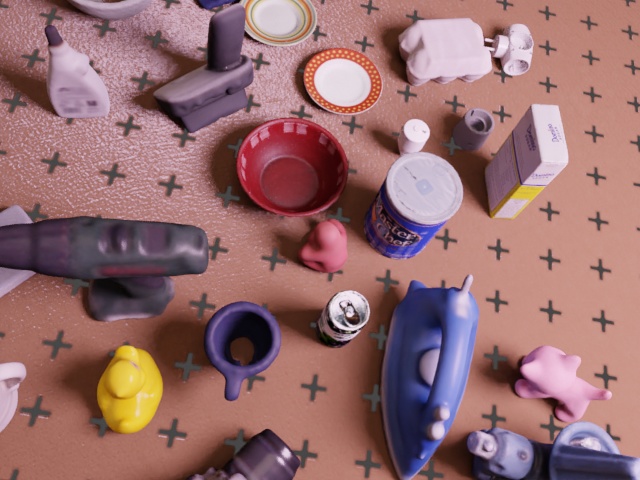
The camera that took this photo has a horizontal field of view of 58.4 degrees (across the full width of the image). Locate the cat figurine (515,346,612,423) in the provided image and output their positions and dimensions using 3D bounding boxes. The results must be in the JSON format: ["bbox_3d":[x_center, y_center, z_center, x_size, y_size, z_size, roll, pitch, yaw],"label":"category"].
[{"bbox_3d":[0.315,0.182,0.752,0.128,0.117,0.067,26,67,2],"label":"cat figurine"}]

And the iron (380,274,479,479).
[{"bbox_3d":[0.147,0.169,0.717,0.118,0.141,0.258,15,67,-3],"label":"iron"}]

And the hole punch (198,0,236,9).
[{"bbox_3d":[-0.166,-0.454,0.939,0.101,0.091,0.108,-24,74,-17],"label":"hole punch"}]

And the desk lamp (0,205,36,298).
[{"bbox_3d":[-0.440,0.007,0.646,0.203,0.213,0.118,-40,79,-21],"label":"desk lamp"}]

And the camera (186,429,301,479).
[{"bbox_3d":[-0.076,0.297,0.652,0.143,0.101,0.137,44,69,9],"label":"camera"}]

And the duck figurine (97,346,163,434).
[{"bbox_3d":[-0.231,0.175,0.683,0.077,0.086,0.104,0,69,-9],"label":"duck figurine"}]

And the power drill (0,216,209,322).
[{"bbox_3d":[-0.245,0.034,0.670,0.230,0.208,0.075,-5,69,-11],"label":"power drill"}]

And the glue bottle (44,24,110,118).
[{"bbox_3d":[-0.340,-0.228,0.777,0.078,0.173,0.037,-3,69,-10],"label":"glue bottle"}]

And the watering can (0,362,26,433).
[{"bbox_3d":[-0.409,0.166,0.599,0.173,0.194,0.101,-40,79,-21],"label":"watering can"}]

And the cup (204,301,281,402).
[{"bbox_3d":[-0.099,0.144,0.712,0.092,0.095,0.118,10,67,-5],"label":"cup"}]

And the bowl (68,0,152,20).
[{"bbox_3d":[-0.329,-0.406,0.903,0.167,0.074,0.167,3,68,-8],"label":"bowl"}]

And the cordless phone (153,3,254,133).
[{"bbox_3d":[-0.164,-0.251,0.808,0.148,0.185,0.094,-37,78,-20],"label":"cordless phone"}]

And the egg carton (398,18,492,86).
[{"bbox_3d":[0.208,-0.313,0.956,0.150,0.069,0.107,-9,70,-12],"label":"egg carton"}]

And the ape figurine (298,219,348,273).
[{"bbox_3d":[0.007,0.003,0.786,0.078,0.092,0.076,-25,74,-17],"label":"ape figurine"}]

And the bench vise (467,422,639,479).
[{"bbox_3d":[0.283,0.272,0.656,0.207,0.219,0.121,0,68,-9],"label":"bench vise"}]
